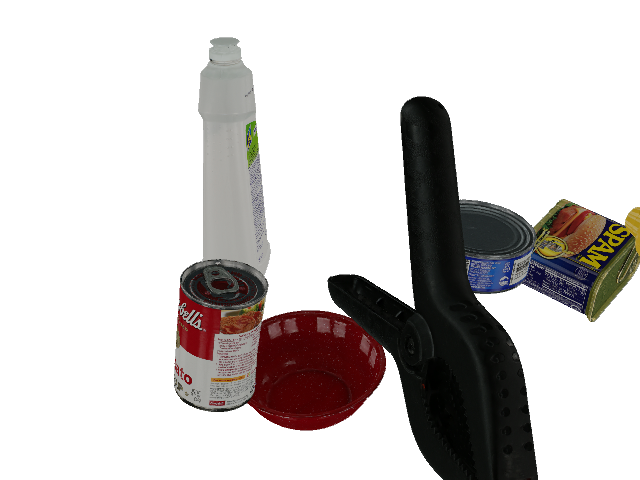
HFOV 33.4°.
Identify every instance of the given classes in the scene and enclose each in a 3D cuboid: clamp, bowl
[{"bbox_3d":[0.062,0.042,0.544,0.036,0.165,0.210,-5,46,-21],"label":"clamp"},{"bbox_3d":[-0.013,0.143,1.094,0.162,0.055,0.162,-2,36,2],"label":"bowl"}]

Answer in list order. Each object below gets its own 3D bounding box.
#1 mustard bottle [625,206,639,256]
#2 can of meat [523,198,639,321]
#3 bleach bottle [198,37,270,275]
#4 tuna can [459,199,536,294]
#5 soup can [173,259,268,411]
[{"bbox_3d":[0.260,0.024,0.647,0.096,0.058,0.192,-22,34,-23],"label":"mustard bottle"},{"bbox_3d":[0.235,0.015,0.973,0.084,0.057,0.101,28,48,28],"label":"can of meat"},{"bbox_3d":[-0.090,-0.082,1.079,0.068,0.251,0.102,1,26,3],"label":"bleach bottle"},{"bbox_3d":[0.114,0.004,0.789,0.086,0.034,0.086,5,29,-3],"label":"tuna can"},{"bbox_3d":[-0.080,0.075,0.841,0.068,0.102,0.068,6,30,-4],"label":"soup can"}]
